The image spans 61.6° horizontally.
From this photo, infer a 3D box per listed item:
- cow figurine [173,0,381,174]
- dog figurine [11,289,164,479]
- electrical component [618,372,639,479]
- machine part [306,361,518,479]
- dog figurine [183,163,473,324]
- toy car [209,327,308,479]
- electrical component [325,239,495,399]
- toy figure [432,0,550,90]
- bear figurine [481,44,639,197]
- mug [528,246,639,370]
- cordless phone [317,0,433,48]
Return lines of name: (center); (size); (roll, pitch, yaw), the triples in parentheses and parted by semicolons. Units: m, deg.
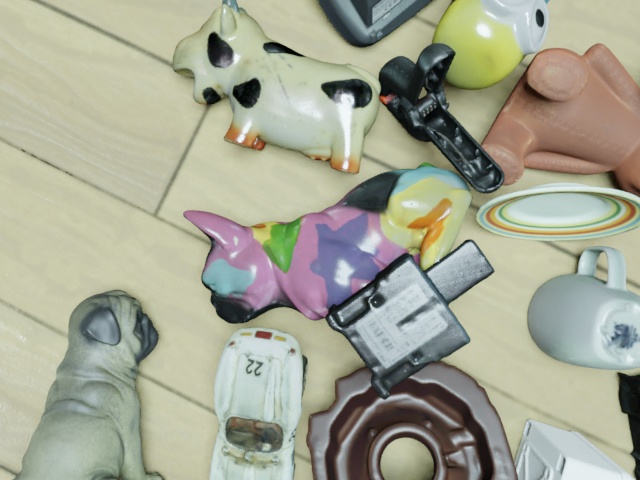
cow figurine: (-0.041, -0.141, 0.484); (0.195, 0.085, 0.127); (17, 95, 6)
dog figurine: (-0.200, 0.146, 0.444); (0.121, 0.172, 0.190); (-1, 95, -8)
electrical component: (0.344, 0.163, 0.467); (0.134, 0.058, 0.114); (-12, 89, 3)
machine part: (0.074, 0.189, 0.452); (0.179, 0.056, 0.179); (-4, 62, 7)
dog figurine: (-0.001, -0.001, 0.468); (0.219, 0.108, 0.191); (21, 90, 6)
toy car: (-0.055, 0.168, 0.467); (0.074, 0.056, 0.201); (8, 110, 3)
electrical component: (0.071, 0.048, 0.382); (0.119, 0.048, 0.075); (-33, 90, 7)
toy figure: (0.147, -0.194, 0.448); (0.082, 0.089, 0.180); (23, 48, -1)
bear figurine: (0.246, -0.075, 0.449); (0.196, 0.132, 0.120); (35, 129, 8)
mug: (0.237, 0.060, 0.451); (0.081, 0.107, 0.109); (16, 91, 2)
cordless phone: (0.035, -0.288, 0.497); (0.146, 0.088, 0.184); (-39, 76, 2)
